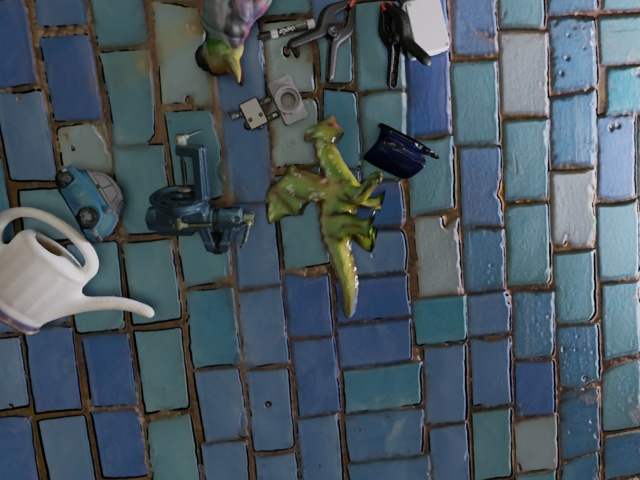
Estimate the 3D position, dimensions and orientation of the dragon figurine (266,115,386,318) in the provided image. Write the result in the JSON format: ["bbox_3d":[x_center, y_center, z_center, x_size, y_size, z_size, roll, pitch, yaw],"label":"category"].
[{"bbox_3d":[0.003,-0.054,1.080,0.243,0.123,0.408,14,97,9],"label":"dragon figurine"}]

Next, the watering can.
[{"bbox_3d":[-0.519,0.096,1.012,0.346,0.104,0.224,44,91,-9],"label":"watering can"}]
